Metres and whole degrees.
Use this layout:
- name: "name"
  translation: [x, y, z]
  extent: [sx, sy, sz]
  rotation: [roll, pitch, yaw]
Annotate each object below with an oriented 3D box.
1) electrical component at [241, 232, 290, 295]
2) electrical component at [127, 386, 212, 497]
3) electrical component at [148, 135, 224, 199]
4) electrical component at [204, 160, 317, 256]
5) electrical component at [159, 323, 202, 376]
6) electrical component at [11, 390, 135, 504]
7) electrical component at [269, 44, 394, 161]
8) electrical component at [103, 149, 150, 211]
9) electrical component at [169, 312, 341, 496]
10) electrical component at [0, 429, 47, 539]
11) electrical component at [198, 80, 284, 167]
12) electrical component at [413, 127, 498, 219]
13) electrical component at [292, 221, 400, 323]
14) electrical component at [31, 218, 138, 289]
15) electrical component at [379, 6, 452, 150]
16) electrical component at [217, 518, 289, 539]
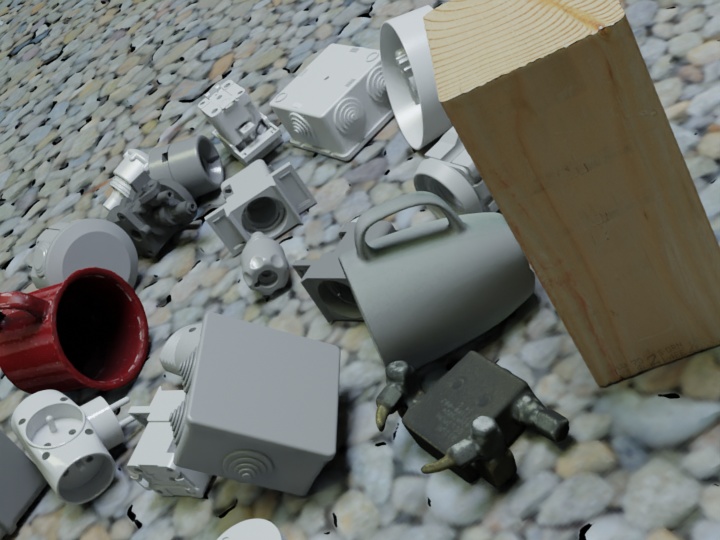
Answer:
- name: "electrical component"
  translation: [-0.074, -0.009, 0.814]
  extent: [0.035, 0.035, 0.061]
  rotation: [-31, 33, 6]
- name: "electrical component"
  translation: [-0.115, 0.112, 0.700]
  extent: [0.081, 0.042, 0.063]
  rotation: [-6, 46, 35]
- name: "electrical component"
  translation: [-0.153, -0.089, 0.955]
  extent: [0.047, 0.055, 0.055]
  rotation: [-17, 39, 17]
- name: "electrical component"
  translation: [-0.082, -0.054, 0.866]
  extent: [0.081, 0.042, 0.063]
  rotation: [-32, 34, 3]
- name: "electrical component"
  translation: [-0.106, 0.060, 0.752]
  extent: [0.081, 0.043, 0.043]
  rotation: [11, 56, 46]
- name: "electrical component"
  translation: [-0.192, 0.114, 0.754]
  extent: [0.079, 0.044, 0.077]
  rotation: [-29, 45, -25]
- name: "electrical component"
  translation: [-0.018, -0.145, 0.913]
  extent: [0.099, 0.048, 0.100]
  rotation: [-47, 36, -16]
- name: "electrical component"
  translation: [-0.212, -0.078, 0.999]
  extent: [0.062, 0.048, 0.048]
  rotation: [-51, 38, -9]
- name: "electrical component"
  translation: [-0.062, 0.082, 0.649]
  extent: [0.099, 0.100, 0.048]
  rotation: [-88, 19, -48]
- name: "electrical component"
  translation: [-0.291, 0.146, 0.773]
  extent: [0.113, 0.078, 0.057]
  rotation: [2, 46, 40]
- name: "electrical component"
  translation: [-0.109, -0.131, 0.959]
  extent: [0.042, 0.063, 0.081]
  rotation: [-41, 36, -7]
- name: "electrical component"
  translation: [0.074, -0.065, 0.738]
  extent: [0.057, 0.058, 0.078]
  rotation: [-44, 36, -17]
- name: "electrical component"
  translation: [0.000, 0.000, 0.737]
  extent: [0.081, 0.042, 0.063]
  rotation: [1, 47, 39]
- name: "electrical component"
  translation: [-0.231, -0.004, 0.897]
  extent: [0.051, 0.080, 0.080]
  rotation: [7, 53, 50]
- name: "electrical component"
  translation: [0.049, -0.149, 0.826]
  extent: [0.064, 0.099, 0.099]
  rotation: [-27, 36, 2]
- name: "electrical component"
  translation: [-0.102, 0.175, 0.588]
  extent: [0.138, 0.073, 0.052]
  rotation: [-26, 36, 13]
